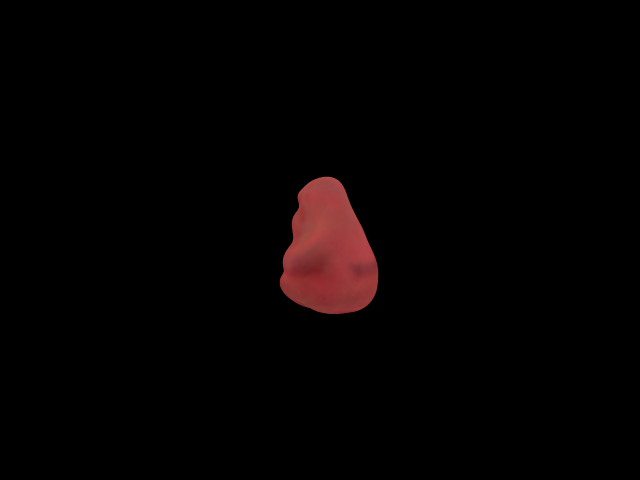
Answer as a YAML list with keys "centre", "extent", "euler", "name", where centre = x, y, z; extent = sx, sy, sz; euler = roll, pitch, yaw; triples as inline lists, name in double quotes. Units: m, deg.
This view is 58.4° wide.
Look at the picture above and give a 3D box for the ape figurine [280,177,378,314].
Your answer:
- centre: [0.004, 0.001, 0.400]
  extent: [0.075, 0.092, 0.078]
  euler: [11, 17, 42]
  name: "ape figurine"
